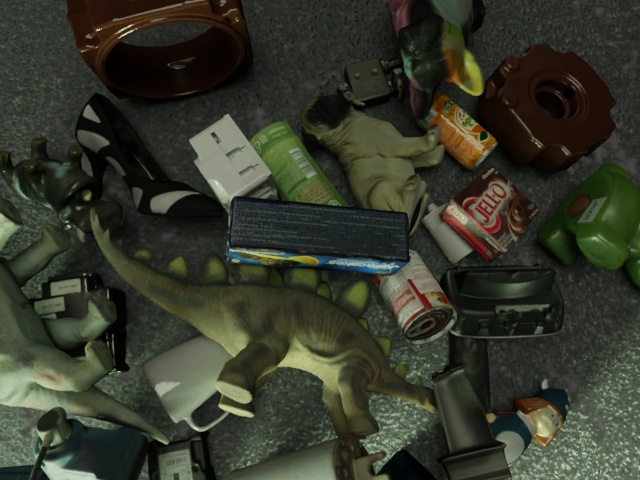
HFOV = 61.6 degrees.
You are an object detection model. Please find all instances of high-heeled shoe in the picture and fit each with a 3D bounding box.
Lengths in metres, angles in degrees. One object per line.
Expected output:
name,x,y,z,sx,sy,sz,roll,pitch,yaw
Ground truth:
high-heeled shoe,-0.217,-0.108,0.690,0.249,0.086,0.145,11,98,23

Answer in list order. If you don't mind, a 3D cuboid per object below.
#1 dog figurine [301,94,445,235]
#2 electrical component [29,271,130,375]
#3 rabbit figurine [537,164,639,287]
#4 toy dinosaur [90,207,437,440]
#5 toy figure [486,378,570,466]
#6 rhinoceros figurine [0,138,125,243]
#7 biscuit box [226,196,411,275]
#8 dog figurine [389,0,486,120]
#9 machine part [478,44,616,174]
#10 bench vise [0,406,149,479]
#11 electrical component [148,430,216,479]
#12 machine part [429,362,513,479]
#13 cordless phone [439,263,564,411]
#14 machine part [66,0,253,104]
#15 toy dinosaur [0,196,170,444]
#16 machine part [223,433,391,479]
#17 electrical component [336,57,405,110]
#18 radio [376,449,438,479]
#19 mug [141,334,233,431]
dog figurine,0.049,-0.093,0.706,0.191,0.121,0.172,17,75,18
electrical component,-0.305,0.108,0.673,0.115,0.058,0.134,-7,77,-3
rabbit figurine,0.391,-0.004,0.682,0.170,0.121,0.159,37,72,-10
toy dinosaur,-0.057,0.101,0.622,0.471,0.105,0.198,23,55,-14
toy figure,0.239,0.227,0.644,0.154,0.058,0.064,-27,123,-6
rhinoceros figurine,-0.328,-0.060,0.676,0.191,0.112,0.073,23,38,26
biscuit box,-0.001,-0.002,0.601,0.203,0.059,0.063,5,72,-11
dog figurine,0.154,-0.248,0.678,0.109,0.191,0.219,-16,66,29
machine part,0.306,-0.178,0.717,0.179,0.056,0.179,4,69,-11
bench vise,-0.301,0.266,0.576,0.241,0.223,0.129,-3,45,8
electrical component,-0.163,0.292,0.636,0.075,0.047,0.119,-8,76,0
machine part,0.163,0.211,0.611,0.084,0.039,0.139,-19,68,20
cordless phone,0.225,0.123,0.665,0.147,0.089,0.184,-1,88,-1
machine part,-0.193,-0.259,0.682,0.201,0.201,0.087,-15,82,-3
toy dinosaur,-0.346,0.095,0.594,0.192,0.131,0.405,-32,83,7
machine part,-0.028,0.271,0.586,0.243,0.079,0.079,-28,76,28
electrical component,0.072,-0.218,0.750,0.102,0.045,0.078,-10,79,-2
radio,0.077,0.299,0.540,0.073,0.229,0.131,43,83,10
mug,-0.142,0.165,0.648,0.107,0.080,0.109,-33,74,-18
